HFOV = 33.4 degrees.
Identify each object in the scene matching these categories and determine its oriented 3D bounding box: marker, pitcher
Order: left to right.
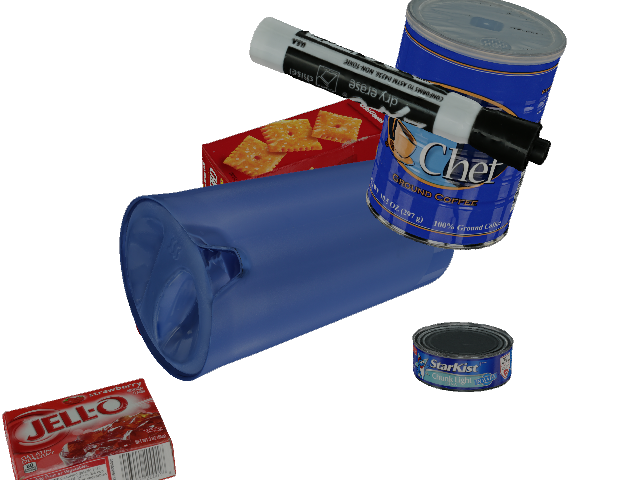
[{"bbox_3d":[-0.025,0.011,0.814,0.242,0.145,0.149,-15,40,-33],"label":"pitcher"},{"bbox_3d":[0.030,-0.056,0.406,0.121,0.020,0.020,24,6,14],"label":"marker"}]

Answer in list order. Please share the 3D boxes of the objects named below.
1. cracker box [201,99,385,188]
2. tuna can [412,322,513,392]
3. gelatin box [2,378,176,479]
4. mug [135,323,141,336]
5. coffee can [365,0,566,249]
[{"bbox_3d":[-0.004,-0.042,1.027,0.213,0.164,0.072,-19,50,-22],"label":"cracker box"},{"bbox_3d":[0.121,0.099,0.915,0.086,0.034,0.086,-1,14,0],"label":"tuna can"},{"bbox_3d":[-0.137,0.119,0.629,0.089,0.030,0.073,-12,26,-18],"label":"gelatin box"},{"bbox_3d":[-0.168,0.066,1.183,0.093,0.081,0.117,11,33,19],"label":"mug"},{"bbox_3d":[0.093,-0.080,0.708,0.102,0.140,0.103,8,32,-5],"label":"coffee can"}]
